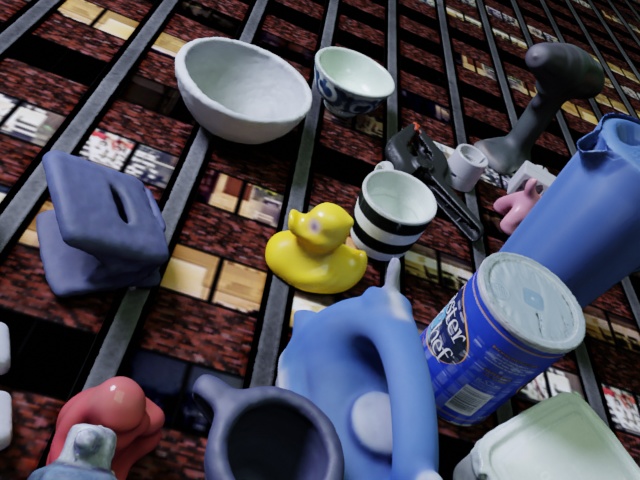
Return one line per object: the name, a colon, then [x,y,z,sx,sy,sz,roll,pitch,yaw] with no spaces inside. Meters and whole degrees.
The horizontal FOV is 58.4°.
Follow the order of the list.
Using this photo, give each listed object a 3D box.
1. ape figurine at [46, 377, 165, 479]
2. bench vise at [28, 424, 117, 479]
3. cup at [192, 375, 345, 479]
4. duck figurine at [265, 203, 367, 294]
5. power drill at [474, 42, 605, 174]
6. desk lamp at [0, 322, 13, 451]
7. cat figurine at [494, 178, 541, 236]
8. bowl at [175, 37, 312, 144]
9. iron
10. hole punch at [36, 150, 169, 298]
ape figurine: [-0.138,0.123,0.374,0.078,0.092,0.076,-7,53,-34]
bench vise: [-0.133,0.167,0.237,0.122,0.219,0.207,2,48,-27]
cup: [-0.051,0.153,0.391,0.117,0.095,0.092,40,43,12]
duck figurine: [0.005,0.002,0.577,0.105,0.086,0.077,18,43,-13]
power drill: [0.330,-0.202,0.866,0.230,0.208,0.075,-17,58,-39]
desk lamp: [-0.273,0.036,0.293,0.204,0.213,0.117,-2,50,-30]
cat figurine: [0.324,-0.056,0.789,0.128,0.117,0.067,10,45,-21]
bowl: [-0.098,-0.169,0.697,0.168,0.074,0.167,16,43,-15]
iron: [0.046,0.143,0.420,0.119,0.141,0.258,10,45,-20]
hole punch: [-0.183,-0.019,0.489,0.101,0.091,0.108,-7,53,-34]
